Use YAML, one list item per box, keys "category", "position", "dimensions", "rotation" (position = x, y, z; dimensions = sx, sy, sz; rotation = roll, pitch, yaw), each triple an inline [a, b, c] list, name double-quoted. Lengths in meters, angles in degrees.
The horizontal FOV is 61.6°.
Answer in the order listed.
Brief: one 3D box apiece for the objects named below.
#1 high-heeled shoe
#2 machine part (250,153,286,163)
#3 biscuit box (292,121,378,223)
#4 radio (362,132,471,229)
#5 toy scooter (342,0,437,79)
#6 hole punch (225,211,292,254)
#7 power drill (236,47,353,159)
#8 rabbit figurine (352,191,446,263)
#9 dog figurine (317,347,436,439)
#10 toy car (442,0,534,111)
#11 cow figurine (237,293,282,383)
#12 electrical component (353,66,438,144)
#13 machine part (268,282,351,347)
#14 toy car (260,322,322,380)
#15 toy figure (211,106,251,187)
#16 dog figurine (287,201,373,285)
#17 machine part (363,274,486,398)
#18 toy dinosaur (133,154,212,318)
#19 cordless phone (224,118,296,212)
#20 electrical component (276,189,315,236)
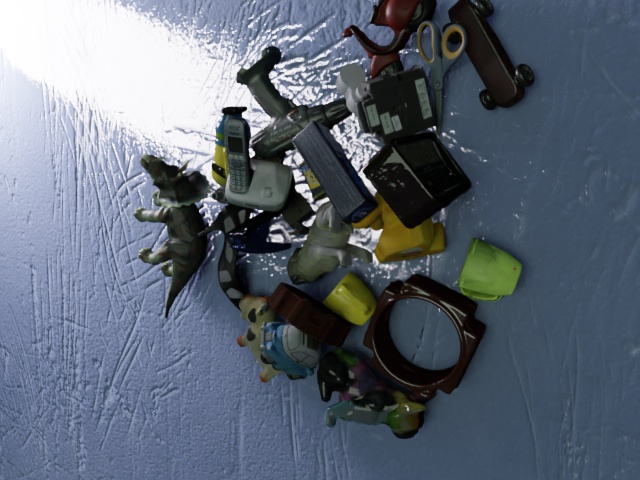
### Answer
- category: "high-heeled shoe"
  position: [-0.179, 0.039, 1.247]
  dimensions: [0.145, 0.086, 0.248]
  rotation: [-26, 105, 1]
- category: "machine part"
  position: [-0.121, -0.139, 1.186]
  dimensions: [0.084, 0.039, 0.138]
  rotation: [19, 106, 17]
- category: "biscuit box"
  position: [0.028, -0.127, 1.013]
  dimensions: [0.063, 0.059, 0.203]
  rotation: [-40, 68, 23]
- category: "radio"
  position: [0.173, -0.107, 0.915]
  dimensions: [0.073, 0.229, 0.131]
  rotation: [-40, 82, 32]
- category: "toy scooter"
  position: [0.118, -0.387, 0.980]
  dimensions: [0.135, 0.075, 0.183]
  rotation: [33, 116, 10]
- category: "hole punch"
  position: [-0.133, -0.003, 1.151]
  dimensions: [0.142, 0.116, 0.092]
  rotation: [8, 124, 64]
- category: "power drill"
  position: [-0.066, -0.289, 1.108]
  dimensions: [0.232, 0.086, 0.207]
  rotation: [-31, 90, 20]
- category: "rabbit figurine"
  position: [0.150, -0.049, 1.023]
  dimensions: [0.162, 0.122, 0.173]
  rotation: [-16, 76, 40]
- category: "dog figurine"
  position: [0.118, 0.307, 1.093]
  dimensions: [0.219, 0.108, 0.191]
  rotation: [-9, 91, 26]
- category: "toy car"
  position: [0.285, -0.319, 0.916]
  dimensions: [0.089, 0.053, 0.202]
  rotation: [-35, 79, 50]
- category: "cow figurine"
  position: [-0.122, 0.210, 1.219]
  dimensions: [0.127, 0.085, 0.195]
  rotation: [-33, 85, 28]
- category: "electrical component"
  position: [0.132, -0.240, 0.967]
  dimensions: [0.134, 0.058, 0.114]
  rotation: [-18, 109, -4]
- category: "machine part"
  position: [-0.020, 0.150, 1.101]
  dimensions: [0.179, 0.179, 0.056]
  rotation: [32, 89, 21]
- category: "toy car"
  position: [-0.050, 0.221, 1.128]
  dimensions: [0.103, 0.161, 0.109]
  rotation: [-23, 47, 28]
- category: "toy figure"
  position: [-0.196, -0.205, 1.191]
  dimensions: [0.089, 0.082, 0.180]
  rotation: [23, 118, 45]
- category: "dog figurine"
  position: [-0.004, -0.002, 1.107]
  dimensions: [0.191, 0.121, 0.172]
  rotation: [-14, 75, 41]
- category: "machine part"
  position: [0.197, 0.184, 1.036]
  dimensions: [0.202, 0.087, 0.200]
  rotation: [27, 111, 21]
- category: "toy dinosaur"
  position: [-0.332, -0.011, 1.287]
  dimensions: [0.192, 0.131, 0.404]
  rotation: [-3, 103, 30]
- category: "cordless phone"
  position: [-0.124, -0.155, 1.083]
  dimensions: [0.147, 0.089, 0.184]
  rotation: [11, 124, 23]
- category: "electrical component"
  position: [-0.055, -0.058, 1.153]
  dimensions: [0.078, 0.045, 0.102]
  rotation: [-42, 66, -3]
